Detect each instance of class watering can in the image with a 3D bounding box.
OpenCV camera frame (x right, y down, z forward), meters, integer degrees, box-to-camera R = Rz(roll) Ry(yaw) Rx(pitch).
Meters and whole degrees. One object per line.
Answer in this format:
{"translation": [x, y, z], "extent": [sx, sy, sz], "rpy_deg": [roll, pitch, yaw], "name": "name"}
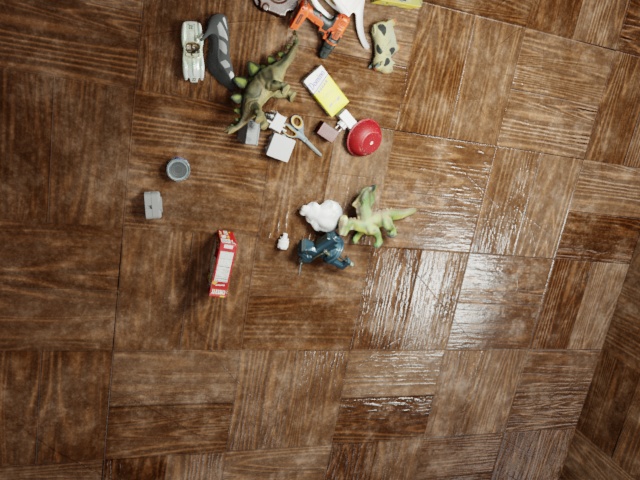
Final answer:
{"translation": [0.109, -0.871, 1.859], "extent": [0.344, 0.106, 0.223], "rpy_deg": [31, 99, -34], "name": "watering can"}

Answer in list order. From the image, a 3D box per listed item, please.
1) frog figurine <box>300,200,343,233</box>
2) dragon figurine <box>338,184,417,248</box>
{"translation": [0.006, -0.103, 2.045], "extent": [0.158, 0.125, 0.135], "rpy_deg": [20, 120, -34], "name": "frog figurine"}
{"translation": [0.228, -0.114, 2.093], "extent": [0.415, 0.123, 0.237], "rpy_deg": [-35, 129, -24], "name": "dragon figurine"}
